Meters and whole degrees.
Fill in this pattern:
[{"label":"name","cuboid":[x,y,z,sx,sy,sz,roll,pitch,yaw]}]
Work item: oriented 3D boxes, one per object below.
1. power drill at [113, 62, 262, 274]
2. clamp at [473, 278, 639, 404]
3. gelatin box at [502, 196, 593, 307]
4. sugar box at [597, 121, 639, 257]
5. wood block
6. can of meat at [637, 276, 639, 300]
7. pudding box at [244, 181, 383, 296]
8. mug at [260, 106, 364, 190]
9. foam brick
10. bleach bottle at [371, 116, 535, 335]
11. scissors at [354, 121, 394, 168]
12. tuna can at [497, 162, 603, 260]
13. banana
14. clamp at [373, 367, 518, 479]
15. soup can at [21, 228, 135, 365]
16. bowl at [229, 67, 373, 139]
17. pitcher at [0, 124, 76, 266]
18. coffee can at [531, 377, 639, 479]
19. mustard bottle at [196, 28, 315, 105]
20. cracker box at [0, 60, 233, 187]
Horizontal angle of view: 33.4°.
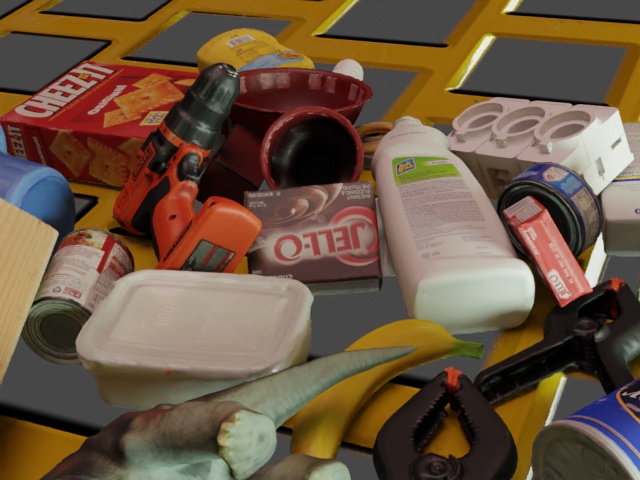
[{"label":"power drill","cuboid":[-0.109,-0.046,0.925,0.057,0.185,0.188,22,24,-31]},{"label":"clamp","cuboid":[0.203,0.082,0.778,0.120,0.039,0.171,18,40,35]},{"label":"gelatin box","cuboid":[0.176,0.008,0.840,0.030,0.073,0.089,-30,7,7]},{"label":"sugar box","cuboid":[0.297,-0.049,0.967,0.093,0.048,0.176,-1,36,11]},{"label":"wood block","cuboid":[-0.274,0.062,0.786,0.090,0.090,0.206,32,34,-20]},{"label":"can of meat","cuboid":[0.290,0.012,0.820,0.058,0.102,0.083,25,45,37]},{"label":"pudding box","cuboid":[-0.006,0.001,0.903,0.113,0.039,0.090,-6,65,3]},{"label":"mug","cuboid":[-0.011,-0.059,0.984,0.093,0.117,0.081,27,-4,6]},{"label":"foam brick","cuboid":[-0.081,-0.066,1.025,0.051,0.053,0.078,32,34,-7]},{"label":"bleach bottle","cuboid":[0.103,-0.028,0.913,0.102,0.068,0.251,-5,39,-3]},{"label":"scissors","cuboid":[0.004,-0.095,1.111,0.202,0.016,0.096,-2,31,6]},{"label":"tuna can","cuboid":[0.192,-0.020,0.899,0.086,0.086,0.033,23,44,37]},{"label":"banana","cuboid":[0.035,0.105,0.770,0.070,0.037,0.197,24,42,38]},{"label":"clamp","cuboid":[0.066,0.160,0.679,0.164,0.036,0.210,-2,34,8]},{"label":"soup can","cuboid":[-0.196,0.045,0.871,0.068,0.068,0.102,-1,33,7]},{"label":"bowl","cuboid":[-0.028,-0.130,1.091,0.162,0.055,0.162,2,24,-1]},{"label":"pitcher","cuboid":[-0.346,-0.045,0.974,0.243,0.149,0.144,13,25,21]},{"label":"coffee can","cuboid":[0.214,0.130,0.643,0.140,0.103,0.103,-22,36,-25]},{"label":"mustard bottle","cuboid":[-0.060,-0.189,1.227,0.096,0.058,0.192,-22,36,-24]},{"label":"cracker box","cuboid":[-0.205,-0.126,1.139,0.214,0.072,0.164,10,35,24]}]
